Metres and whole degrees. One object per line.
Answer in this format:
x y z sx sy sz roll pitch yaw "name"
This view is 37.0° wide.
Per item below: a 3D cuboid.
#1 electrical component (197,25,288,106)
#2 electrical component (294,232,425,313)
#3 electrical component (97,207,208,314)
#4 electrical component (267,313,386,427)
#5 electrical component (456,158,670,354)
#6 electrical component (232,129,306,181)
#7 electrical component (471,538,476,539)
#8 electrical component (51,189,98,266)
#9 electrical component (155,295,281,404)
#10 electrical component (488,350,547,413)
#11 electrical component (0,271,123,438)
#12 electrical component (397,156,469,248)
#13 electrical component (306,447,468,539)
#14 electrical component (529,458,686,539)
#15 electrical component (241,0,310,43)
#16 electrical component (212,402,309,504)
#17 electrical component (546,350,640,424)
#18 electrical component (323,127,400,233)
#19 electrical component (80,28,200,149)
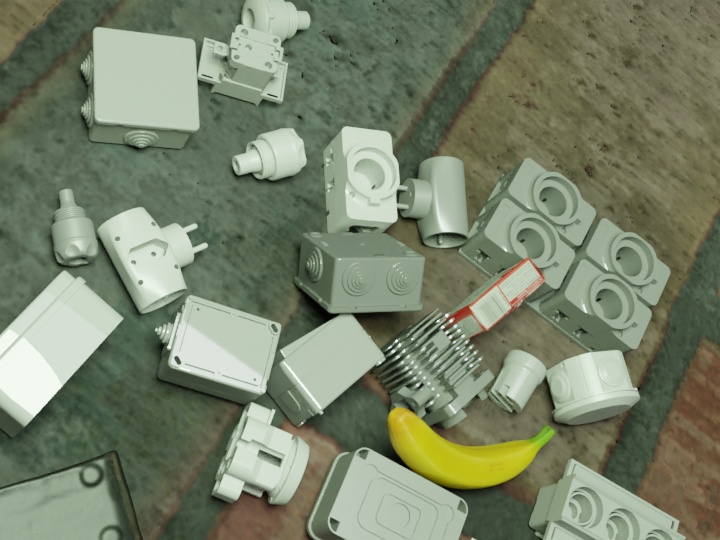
-0.102 -0.185 0.970 0.081 0.064 0.042 13 68 -19 "electrical component"
0.000 0.000 0.928 0.100 0.100 0.048 -1 107 -24 "electrical component"
-0.165 -0.015 0.891 0.079 0.043 0.077 -26 84 -29 "electrical component"
-0.030 0.076 0.908 0.096 0.062 0.061 -38 90 -30 "electrical component"
0.203 -0.010 1.044 0.186 0.060 0.105 37 61 -8 "electrical component"
-0.083 -0.100 0.959 0.062 0.043 0.043 -19 80 -27 "electrical component"
0.085 0.288 0.882 0.063 0.078 0.121 30 60 13 "electrical component"
-0.234 -0.036 0.873 0.035 0.035 0.061 -7 72 -26 "electrical component"
-0.122 0.065 0.872 0.096 0.061 0.061 19 67 -16 "electrical component"
0.144 0.103 0.990 0.040 0.040 0.046 38 66 -8 "electrical component"
-0.242 0.063 0.810 0.057 0.078 0.113 43 61 -8 "electrical component"
0.062 -0.066 1.011 0.079 0.043 0.077 6 70 -22 "electrical component"
0.021 0.205 0.888 0.113 0.057 0.078 30 63 -12 "electrical component"
0.219 0.234 0.962 0.121 0.063 0.078 31 62 -11 "electrical component"
-0.077 -0.234 1.010 0.062 0.048 0.048 -9 75 -33 "electrical component"
-0.077 0.153 0.863 0.057 0.058 0.078 25 64 -11 "electrical component"
0.214 0.110 0.996 0.080 0.080 0.051 -3 67 -25 "electrical component"
0.001 -0.080 0.982 0.050 0.056 0.089 4 70 -23 "electrical component"
-0.189 -0.154 0.928 0.100 0.048 0.099 2 71 -23 "electrical component"
